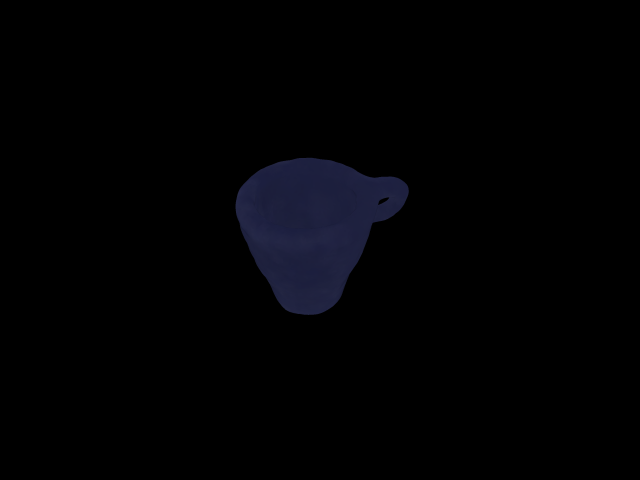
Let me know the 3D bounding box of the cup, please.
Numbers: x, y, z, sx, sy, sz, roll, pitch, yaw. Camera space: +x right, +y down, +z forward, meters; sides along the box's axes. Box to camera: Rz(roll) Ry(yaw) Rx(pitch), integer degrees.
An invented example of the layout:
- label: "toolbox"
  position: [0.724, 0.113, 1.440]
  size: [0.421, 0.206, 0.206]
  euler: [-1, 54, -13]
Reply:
- label: "cup"
  position: [0.004, 0.001, 0.400]
  size: [0.118, 0.095, 0.091]
  euler: [-14, 43, -15]
